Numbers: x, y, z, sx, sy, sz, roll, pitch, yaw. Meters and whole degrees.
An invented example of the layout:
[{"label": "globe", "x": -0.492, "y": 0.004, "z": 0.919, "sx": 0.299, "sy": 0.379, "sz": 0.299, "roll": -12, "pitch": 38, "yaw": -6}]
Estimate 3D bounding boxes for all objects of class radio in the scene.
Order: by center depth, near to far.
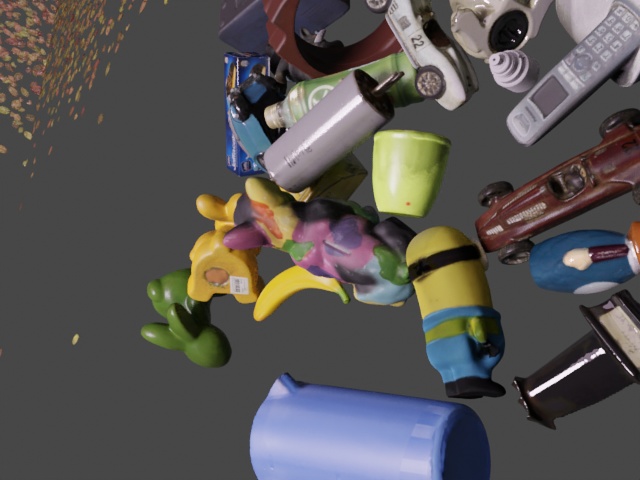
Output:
[{"label": "radio", "x": -0.069, "y": -0.401, "z": 0.933, "sx": 0.230, "sy": 0.131, "sz": 0.073, "roll": -18, "pitch": 64, "yaw": 44}]

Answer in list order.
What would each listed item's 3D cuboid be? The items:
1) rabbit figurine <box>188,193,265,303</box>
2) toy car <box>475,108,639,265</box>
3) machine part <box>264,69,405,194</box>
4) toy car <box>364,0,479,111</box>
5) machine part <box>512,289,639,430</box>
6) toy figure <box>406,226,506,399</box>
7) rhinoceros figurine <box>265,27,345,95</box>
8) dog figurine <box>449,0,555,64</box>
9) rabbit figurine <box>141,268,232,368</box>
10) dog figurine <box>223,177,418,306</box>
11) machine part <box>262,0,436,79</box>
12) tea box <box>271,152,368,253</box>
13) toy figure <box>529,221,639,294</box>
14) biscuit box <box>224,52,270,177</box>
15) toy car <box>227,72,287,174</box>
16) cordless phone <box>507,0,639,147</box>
[{"label": "rabbit figurine", "x": -0.153, "y": -0.003, "z": 0.873, "sx": 0.122, "sy": 0.162, "sz": 0.173, "roll": -2, "pitch": 34, "yaw": 8}, {"label": "toy car", "x": 0.237, "y": -0.047, "z": 0.523, "sx": 0.202, "sy": 0.053, "sz": 0.089, "roll": -30, "pitch": 58, "yaw": 36}, {"label": "machine part", "x": 0.008, "y": -0.134, "z": 0.687, "sx": 0.243, "sy": 0.079, "sz": 0.079, "roll": -35, "pitch": 52, "yaw": 31}, {"label": "toy car", "x": 0.119, "y": -0.247, "z": 0.638, "sx": 0.056, "sy": 0.073, "sz": 0.201, "roll": -26, "pitch": 100, "yaw": 41}, {"label": "machine part", "x": 0.237, "y": 0.111, "z": 0.476, "sx": 0.139, "sy": 0.039, "sz": 0.084, "roll": -48, "pitch": 54, "yaw": 23}, {"label": "toy figure", "x": 0.141, "y": 0.070, "z": 0.556, "sx": 0.082, "sy": 0.089, "sz": 0.180, "roll": -21, "pitch": 59, "yaw": 34}, {"label": "rhinoceros figurine", "x": -0.030, "y": -0.300, "z": 0.906, "sx": 0.191, "sy": 0.073, "sz": 0.112, "roll": 20, "pitch": 81, "yaw": 51}, {"label": "dog figurine", "x": 0.175, "y": -0.310, "z": 0.640, "sx": 0.191, "sy": 0.121, "sz": 0.172, "roll": -116, "pitch": 22, "yaw": -50}, {"label": "rabbit figurine", "x": -0.207, "y": 0.132, "z": 0.895, "sx": 0.121, "sy": 0.159, "sz": 0.170, "roll": -42, "pitch": 63, "yaw": 17}, {"label": "dog figurine", "x": -0.001, "y": -0.002, "z": 0.645, "sx": 0.192, "sy": 0.219, "sz": 0.108, "roll": 35, "pitch": 106, "yaw": 49}, {"label": "machine part", "x": 0.039, "y": -0.316, "z": 0.728, "sx": 0.201, "sy": 0.201, "sz": 0.087, "roll": -45, "pitch": 45, "yaw": 28}, {"label": "tea box", "x": -0.018, "y": -0.071, "z": 0.802, "sx": 0.169, "sy": 0.068, "sz": 0.098, "roll": -51, "pitch": 44, "yaw": 23}, {"label": "toy figure", "x": 0.264, "y": 0.011, "z": 0.463, "sx": 0.155, "sy": 0.064, "sz": 0.057, "roll": -15, "pitch": 108, "yaw": 41}, {"label": "biscuit box", "x": -0.125, "y": -0.212, "z": 0.919, "sx": 0.063, "sy": 0.059, "sz": 0.202, "roll": 35, "pitch": 130, "yaw": 50}, {"label": "toy car", "x": -0.093, "y": -0.174, "z": 0.848, "sx": 0.103, "sy": 0.161, "sz": 0.109, "roll": -1, "pitch": 43, "yaw": 51}, {"label": "cordless phone", "x": 0.252, "y": -0.192, "z": 0.539, "sx": 0.184, "sy": 0.088, "sz": 0.147, "roll": -45, "pitch": 47, "yaw": 33}]
